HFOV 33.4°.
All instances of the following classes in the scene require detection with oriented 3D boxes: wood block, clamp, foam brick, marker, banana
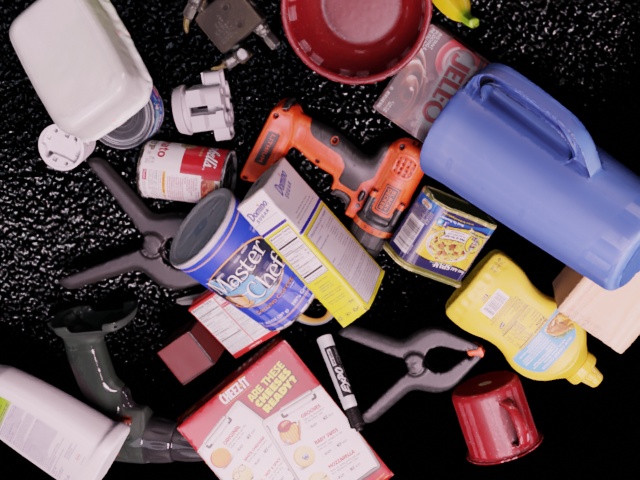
[{"bbox_3d":[0.351,0.007,1.150,0.090,0.090,0.206,34,109,-2],"label":"wood block"},{"bbox_3d":[-0.206,0.012,1.275,0.210,0.036,0.165,23,102,0],"label":"clamp"},{"bbox_3d":[-0.151,0.128,1.283,0.053,0.078,0.051,-36,97,16],"label":"foam brick"},{"bbox_3d":[0.105,0.137,1.262,0.171,0.039,0.120,-21,97,9],"label":"clamp"},{"bbox_3d":[0.025,0.170,1.263,0.020,0.020,0.121,-28,69,17],"label":"marker"},{"bbox_3d":[0.112,-0.306,1.109,0.037,0.070,0.198,-31,95,-16],"label":"banana"}]

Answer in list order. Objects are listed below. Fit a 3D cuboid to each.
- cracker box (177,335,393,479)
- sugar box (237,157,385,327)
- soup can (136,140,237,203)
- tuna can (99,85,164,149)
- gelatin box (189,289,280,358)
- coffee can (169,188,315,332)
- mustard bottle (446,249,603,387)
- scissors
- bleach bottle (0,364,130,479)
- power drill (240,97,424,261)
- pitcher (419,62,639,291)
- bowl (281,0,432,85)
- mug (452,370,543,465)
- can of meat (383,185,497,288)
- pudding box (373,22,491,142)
[{"bbox_3d":[-0.043,0.247,1.279,0.164,0.072,0.213,-39,97,-6],"label":"cracker box"},{"bbox_3d":[-0.008,0.002,1.157,0.048,0.093,0.176,-38,101,27],"label":"sugar box"},{"bbox_3d":[-0.152,-0.076,1.225,0.102,0.068,0.068,8,108,8],"label":"soup can"},{"bbox_3d":[-0.226,-0.149,1.233,0.086,0.033,0.086,3,108,9],"label":"tuna can"},{"bbox_3d":[-0.100,0.088,1.270,0.073,0.030,0.089,-33,108,26],"label":"gelatin box"},{"bbox_3d":[-0.081,0.023,1.184,0.140,0.103,0.103,37,111,-26],"label":"coffee can"},{"bbox_3d":[0.243,0.103,1.215,0.191,0.058,0.096,38,101,-3],"label":"mustard bottle"},{"bbox_3d":[-0.067,0.078,1.285,0.202,0.016,0.096,-22,102,16],"label":"scissors"},{"bbox_3d":[-0.358,0.200,1.283,0.251,0.068,0.103,33,116,4],"label":"bleach bottle"},{"bbox_3d":[0.009,-0.062,1.209,0.187,0.057,0.185,27,112,-1],"label":"power drill"},{"bbox_3d":[0.230,-0.065,1.075,0.243,0.149,0.145,39,107,23],"label":"pitcher"},{"bbox_3d":[0.041,-0.251,1.142,0.162,0.055,0.162,3,108,9],"label":"bowl"},{"bbox_3d":[0.205,0.204,1.227,0.093,0.117,0.081,-21,99,-12],"label":"mug"},{"bbox_3d":[0.135,-0.004,1.186,0.101,0.057,0.084,19,111,-34],"label":"can of meat"},{"bbox_3d":[0.126,-0.166,1.162,0.090,0.039,0.114,35,109,-2],"label":"pudding box"}]
